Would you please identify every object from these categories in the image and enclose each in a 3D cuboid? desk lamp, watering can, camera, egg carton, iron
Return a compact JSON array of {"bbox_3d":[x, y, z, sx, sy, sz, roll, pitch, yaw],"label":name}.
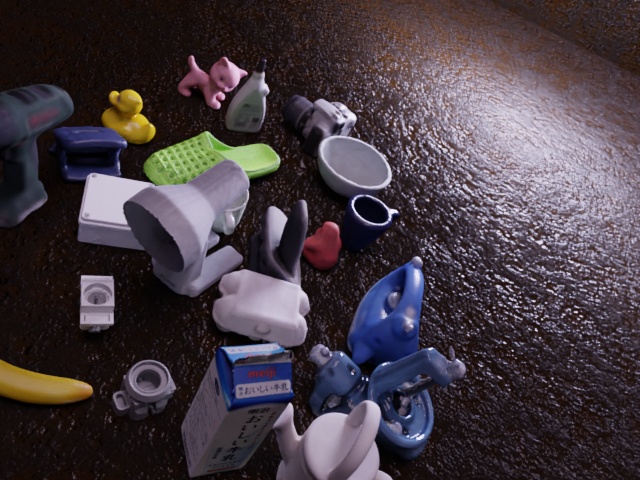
[{"bbox_3d":[-0.191,-0.016,0.852,0.118,0.213,0.204,39,43,11],"label":"desk lamp"},{"bbox_3d":[0.014,0.265,0.705,0.173,0.194,0.101,15,44,-16],"label":"watering can"},{"bbox_3d":[-0.006,-0.279,1.297,0.136,0.100,0.143,39,43,11],"label":"camera"},{"bbox_3d":[-0.090,0.109,0.893,0.150,0.069,0.107,17,43,-13],"label":"egg carton"},{"bbox_3d":[0.136,0.105,0.967,0.118,0.141,0.258,25,42,-4],"label":"iron"}]

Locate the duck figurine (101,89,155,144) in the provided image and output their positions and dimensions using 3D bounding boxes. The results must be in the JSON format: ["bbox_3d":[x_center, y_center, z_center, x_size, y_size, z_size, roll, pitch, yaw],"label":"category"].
[{"bbox_3d":[-0.355,-0.237,1.074,0.104,0.086,0.077,31,42,2],"label":"duck figurine"}]

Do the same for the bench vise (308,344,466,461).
[{"bbox_3d":[0.086,0.205,0.783,0.207,0.219,0.121,20,42,-10],"label":"bench vise"}]

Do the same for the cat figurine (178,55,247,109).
[{"bbox_3d":[-0.229,-0.353,1.233,0.128,0.117,0.067,21,42,-9],"label":"cat figurine"}]

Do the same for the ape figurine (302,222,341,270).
[{"bbox_3d":[0.009,0.004,1.034,0.078,0.092,0.076,7,46,-23],"label":"ape figurine"}]

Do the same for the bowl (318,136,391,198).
[{"bbox_3d":[0.063,-0.142,1.220,0.168,0.074,0.167,16,43,-15],"label":"bowl"}]

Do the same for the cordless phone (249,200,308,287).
[{"bbox_3d":[-0.051,-0.015,0.949,0.094,0.185,0.147,9,45,-21],"label":"cordless phone"}]

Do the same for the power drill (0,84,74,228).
[{"bbox_3d":[-0.445,-0.122,0.819,0.075,0.208,0.230,27,42,-2],"label":"power drill"}]

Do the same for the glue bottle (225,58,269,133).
[{"bbox_3d":[-0.141,-0.301,1.189,0.078,0.173,0.037,1,48,-27],"label":"glue bottle"}]

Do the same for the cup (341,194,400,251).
[{"bbox_3d":[0.090,-0.026,1.106,0.118,0.095,0.091,-3,51,-31],"label":"cup"}]

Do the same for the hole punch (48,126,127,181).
[{"bbox_3d":[-0.395,-0.162,0.975,0.109,0.091,0.101,-8,53,-34],"label":"hole punch"}]
